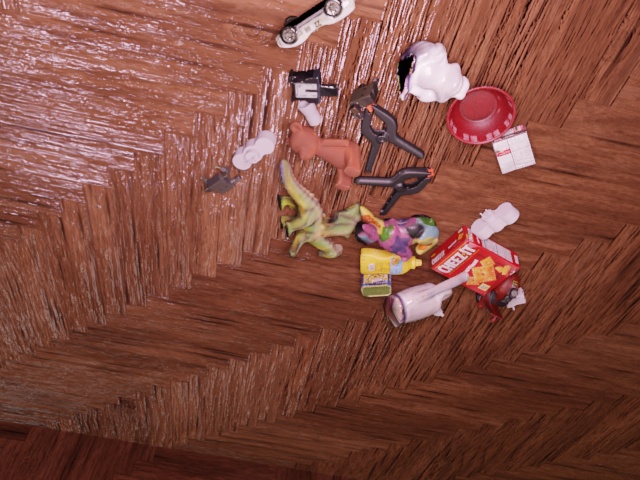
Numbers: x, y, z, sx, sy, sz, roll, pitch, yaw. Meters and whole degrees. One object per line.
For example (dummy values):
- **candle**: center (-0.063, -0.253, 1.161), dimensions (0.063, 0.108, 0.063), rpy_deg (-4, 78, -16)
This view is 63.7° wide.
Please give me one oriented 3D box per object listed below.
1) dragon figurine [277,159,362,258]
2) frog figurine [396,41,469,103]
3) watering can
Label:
- **dragon figurine**: center (0.005, -0.076, 1.513), dimensions (0.243, 0.125, 0.400), rpy_deg (-8, 136, -10)
- **frog figurine**: center (0.261, -0.380, 1.174), dimensions (0.159, 0.125, 0.134), rpy_deg (-2, 121, -14)
- **watering can**: center (0.325, 0.185, 1.633), dimensions (0.225, 0.105, 0.341), rpy_deg (-16, 160, -15)
